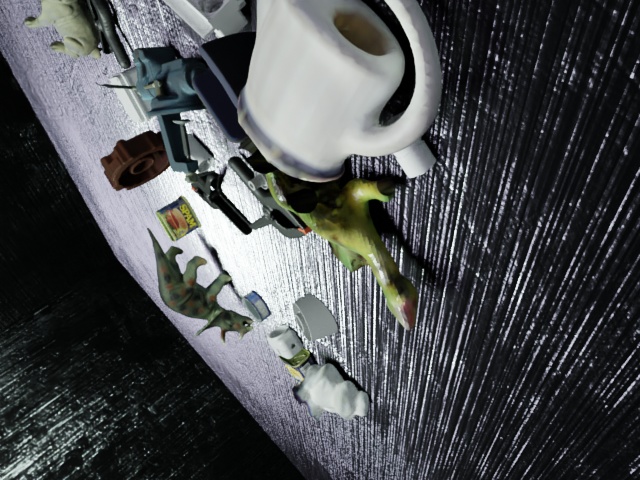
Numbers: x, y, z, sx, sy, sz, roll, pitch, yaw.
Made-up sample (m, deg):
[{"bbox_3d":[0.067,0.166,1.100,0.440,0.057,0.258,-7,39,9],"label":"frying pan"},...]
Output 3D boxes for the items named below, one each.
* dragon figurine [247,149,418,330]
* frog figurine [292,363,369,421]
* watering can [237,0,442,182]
[{"bbox_3d":[0.002,-0.037,0.736,0.417,0.123,0.237,47,164,36],"label":"dragon figurine"},{"bbox_3d":[0.038,0.346,1.184,0.158,0.124,0.136,-16,103,26],"label":"frog figurine"},{"bbox_3d":[-0.021,-0.206,0.523,0.352,0.105,0.219,53,135,20],"label":"watering can"}]
